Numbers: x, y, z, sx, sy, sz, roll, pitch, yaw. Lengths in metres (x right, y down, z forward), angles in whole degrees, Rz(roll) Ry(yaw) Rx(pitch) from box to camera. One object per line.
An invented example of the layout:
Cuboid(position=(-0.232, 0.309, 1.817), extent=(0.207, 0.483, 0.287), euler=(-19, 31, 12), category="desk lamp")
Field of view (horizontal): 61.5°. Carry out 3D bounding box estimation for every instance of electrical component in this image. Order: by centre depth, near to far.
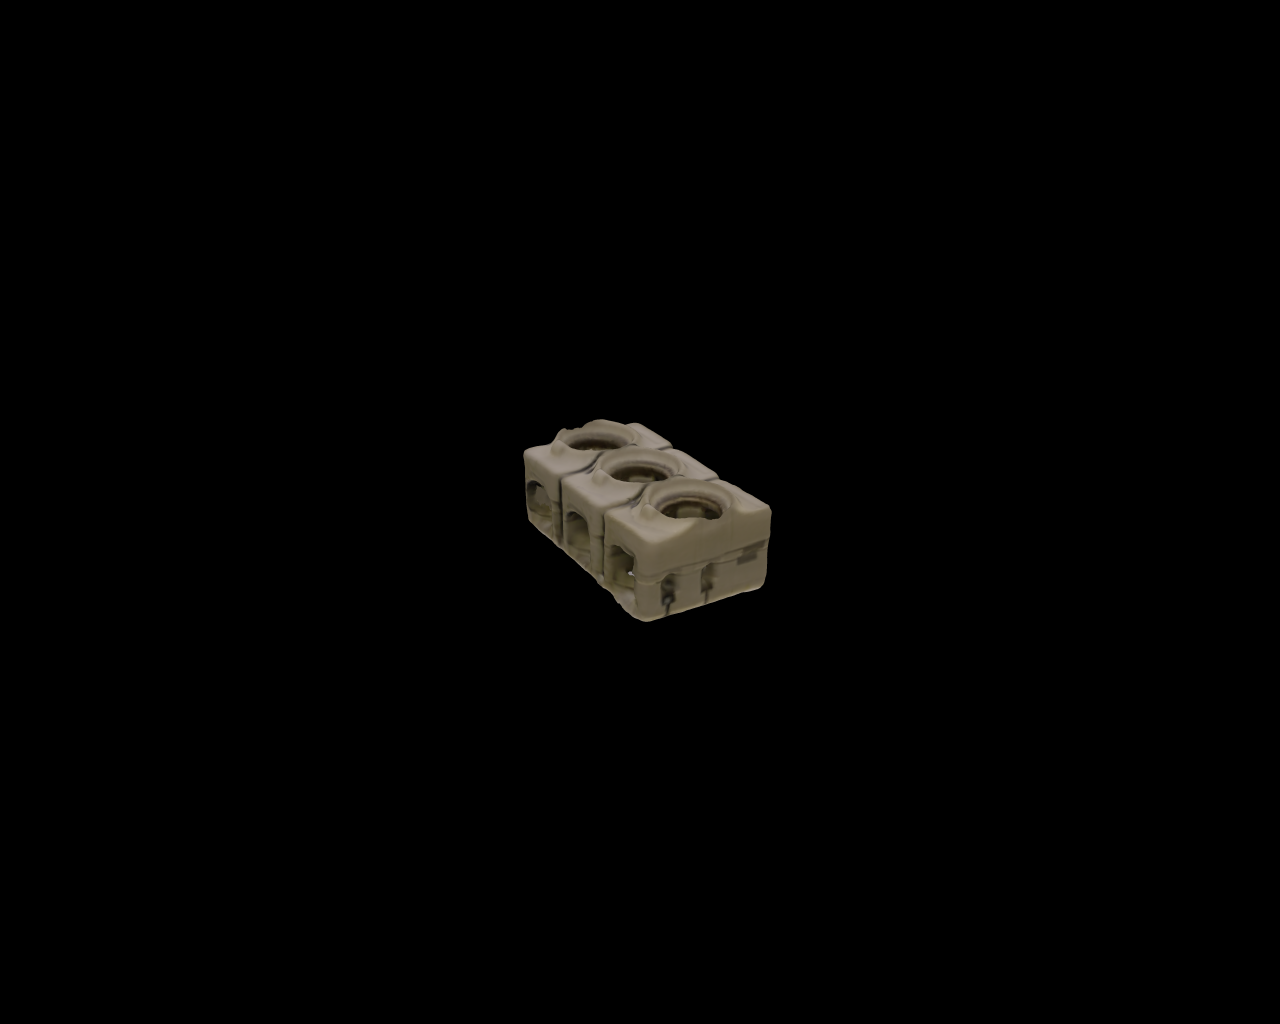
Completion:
Cuboid(position=(0.001, -0.003, 0.650), extent=(0.090, 0.061, 0.150), euler=(-16, 31, -28), category="electrical component")
